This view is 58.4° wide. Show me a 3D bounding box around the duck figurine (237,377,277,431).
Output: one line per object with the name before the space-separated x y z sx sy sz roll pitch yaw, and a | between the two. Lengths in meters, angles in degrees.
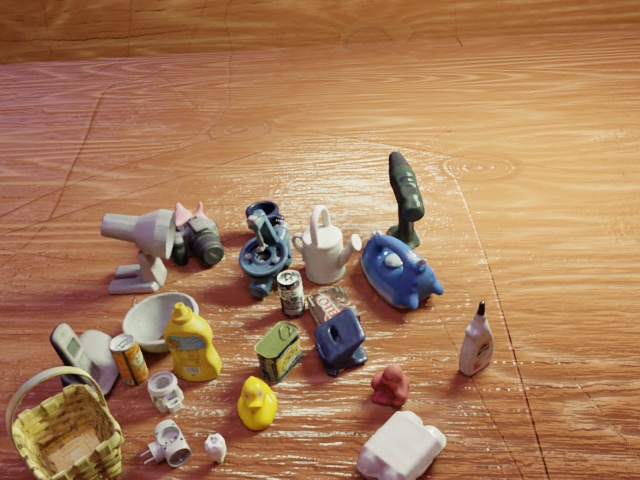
duck figurine | -0.125 0.298 1.098 0.077 0.086 0.104 -9 36 -3

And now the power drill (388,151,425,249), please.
power drill | 0.215 -0.091 1.477 0.075 0.209 0.229 -9 36 -3

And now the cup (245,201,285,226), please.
cup | -0.141 -0.044 1.560 0.117 0.095 0.092 17 42 28

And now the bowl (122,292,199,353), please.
bowl | -0.348 0.197 1.278 0.167 0.075 0.167 -4 36 3

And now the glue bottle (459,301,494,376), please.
glue bottle | 0.308 0.185 1.116 0.078 0.173 0.037 -30 42 -29

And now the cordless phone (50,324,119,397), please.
cordless phone | -0.479 0.222 1.170 0.094 0.185 0.147 -4 36 4

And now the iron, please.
iron | 0.172 0.048 1.350 0.119 0.142 0.257 -25 40 -24

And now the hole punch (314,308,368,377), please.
hole punch | 0.040 0.210 1.191 0.101 0.091 0.108 -15 37 -12

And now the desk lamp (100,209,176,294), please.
desk lamp | -0.440 0.023 1.411 0.203 0.214 0.118 -5 36 2

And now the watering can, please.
watering can | 0.013 0.004 1.389 0.172 0.194 0.101 -4 36 4

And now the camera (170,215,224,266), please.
camera | -0.322 0.007 1.512 0.143 0.101 0.136 -23 39 -22

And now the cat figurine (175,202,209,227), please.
cat figurine | -0.365 -0.057 1.591 0.067 0.118 0.128 18 42 29

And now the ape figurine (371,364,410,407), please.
ape figurine | 0.138 0.272 1.091 0.076 0.092 0.077 -22 39 -20

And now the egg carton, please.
egg carton | 0.139 0.365 0.983 0.107 0.069 0.151 26 47 36

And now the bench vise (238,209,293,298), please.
bench vise | -0.138 0.001 1.392 0.121 0.220 0.207 -4 36 3
